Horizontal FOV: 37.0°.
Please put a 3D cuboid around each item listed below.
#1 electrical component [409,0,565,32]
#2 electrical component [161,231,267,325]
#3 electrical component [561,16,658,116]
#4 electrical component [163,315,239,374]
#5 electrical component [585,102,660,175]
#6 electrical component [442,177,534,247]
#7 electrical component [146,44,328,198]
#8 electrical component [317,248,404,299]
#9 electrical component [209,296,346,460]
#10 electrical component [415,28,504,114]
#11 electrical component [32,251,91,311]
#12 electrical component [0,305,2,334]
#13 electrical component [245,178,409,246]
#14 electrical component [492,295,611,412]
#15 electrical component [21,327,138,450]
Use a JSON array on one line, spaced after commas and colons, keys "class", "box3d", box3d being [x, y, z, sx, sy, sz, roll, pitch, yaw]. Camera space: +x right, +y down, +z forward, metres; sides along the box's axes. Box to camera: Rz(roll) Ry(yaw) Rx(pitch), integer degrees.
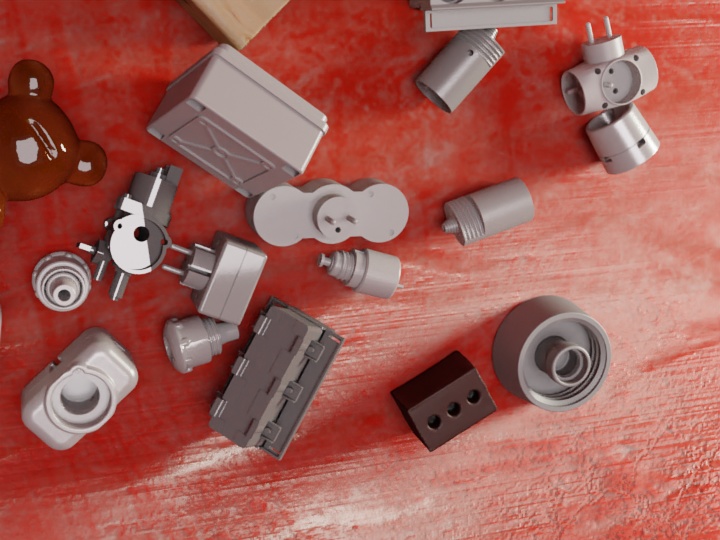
[{"class": "electrical component", "box3d": [0.107, -0.248, 0.922, 0.121, 0.063, 0.078, -7, 105, -16]}, {"class": "electrical component", "box3d": [-0.129, 0.000, 0.914, 0.077, 0.047, 0.065, 20, 97, -21]}, {"class": "electrical component", "box3d": [0.225, -0.190, 0.984, 0.077, 0.044, 0.079, -21, 108, -12]}, {"class": "electrical component", "box3d": [-0.136, 0.059, 0.929, 0.062, 0.048, 0.048, -16, 107, -21]}, {"class": "electrical component", "box3d": [0.243, -0.124, 1.001, 0.055, 0.055, 0.047, -37, 108, -6]}, {"class": "electrical component", "box3d": [0.113, -0.051, 0.982, 0.081, 0.043, 0.043, -21, 108, -12]}, {"class": "electrical component", "box3d": [-0.099, -0.115, 0.859, 0.109, 0.109, 0.056, 34, 68, -22]}, {"class": "electrical component", "box3d": [0.000, 0.000, 0.960, 0.078, 0.040, 0.040, 14, 98, -20]}, {"class": "electrical component", "box3d": [-0.078, 0.093, 0.938, 0.079, 0.063, 0.121, 29, 94, 19]}, {"class": "electrical component", "box3d": [0.091, -0.182, 0.943, 0.043, 0.043, 0.081, 42, 88, -22]}, {"class": "electrical component", "box3d": [-0.241, 0.013, 0.873, 0.048, 0.062, 0.048, -4, 104, -17]}, {"class": "electrical component", "box3d": [-0.316, 0.060, 0.852, 0.051, 0.080, 0.080, 6, 101, -24]}, {"class": "electrical component", "box3d": [-0.024, -0.048, 0.922, 0.138, 0.074, 0.052, -3, 104, -17]}, {"class": "electrical component", "box3d": [0.188, 0.083, 1.029, 0.108, 0.060, 0.108, -4, 104, -17]}, {"class": "electrical component", "box3d": [-0.234, 0.100, 0.898, 0.095, 0.059, 0.053, -44, 112, -4]}]
